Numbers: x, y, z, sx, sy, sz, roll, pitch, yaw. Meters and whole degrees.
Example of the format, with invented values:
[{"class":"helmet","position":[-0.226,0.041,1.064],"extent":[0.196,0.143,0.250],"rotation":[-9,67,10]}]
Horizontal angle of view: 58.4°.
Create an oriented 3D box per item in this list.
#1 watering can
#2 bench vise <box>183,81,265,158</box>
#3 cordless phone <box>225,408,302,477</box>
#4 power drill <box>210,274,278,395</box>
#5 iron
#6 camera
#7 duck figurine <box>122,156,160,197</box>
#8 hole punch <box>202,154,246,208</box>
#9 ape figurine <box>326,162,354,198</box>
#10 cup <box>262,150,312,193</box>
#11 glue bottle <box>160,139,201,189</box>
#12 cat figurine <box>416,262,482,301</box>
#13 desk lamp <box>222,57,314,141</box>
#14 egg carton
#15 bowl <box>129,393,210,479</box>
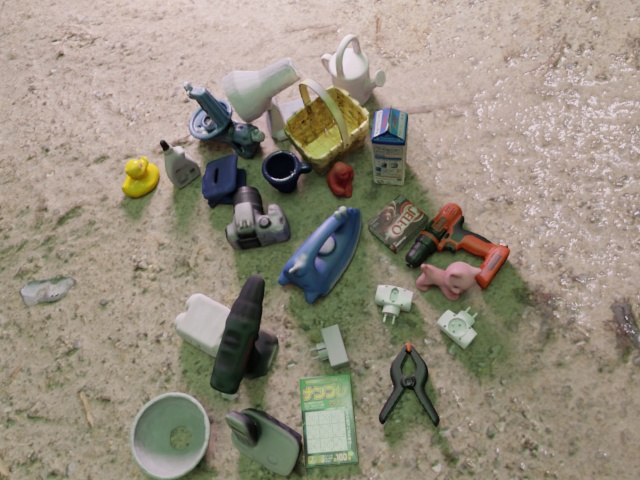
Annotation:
[{"class":"watering can","position":[0.080,-0.419,1.403],"extent":[0.172,0.194,0.101],"rotation":[8,69,10]},{"class":"bench vise","position":[-0.233,-0.300,1.376],"extent":[0.207,0.220,0.121],"rotation":[3,68,8]},{"class":"cordless phone","position":[-0.112,0.381,1.096],"extent":[0.147,0.185,0.094],"rotation":[23,72,15]},{"class":"power drill","position":[-0.147,0.203,1.162],"extent":[0.075,0.208,0.230],"rotation":[14,70,13]},{"class":"iron","position":[0.012,0.005,1.262],"extent":[0.118,0.141,0.258],"rotation":[31,74,18]},{"class":"camera","position":[-0.151,-0.061,1.332],"extent":[0.143,0.101,0.137],"rotation":[-11,67,2]},{"class":"duck figurine","position":[-0.455,-0.162,1.418],"extent":[0.077,0.086,0.105],"rotation":[36,76,19]},{"class":"hole punch","position":[-0.237,-0.144,1.382],"extent":[0.101,0.091,0.108],"rotation":[-3,67,6]},{"class":"ape figurine","position":[0.049,-0.151,1.350],"extent":[0.076,0.092,0.078],"rotation":[37,76,19]},{"class":"cup","position":[-0.073,-0.155,1.365],"extent":[0.117,0.095,0.091],"rotation":[-3,67,6]},{"class":"glue bottle","position":[-0.345,-0.190,1.369],"extent":[0.078,0.173,0.037],"rotation":[-37,68,-9]},{"class":"cat figurine","position":[0.272,0.076,1.214],"extent":[0.127,0.118,0.067],"rotation":[16,70,13]},{"class":"desk lamp","position":[-0.114,-0.341,1.383],"extent":[0.203,0.214,0.118],"rotation":[-19,66,-1]},{"class":"egg carton","position":[-0.243,0.188,1.255],"extent":[0.150,0.069,0.107],"rotation":[25,72,16]},{"class":"bowl","position":[-0.295,0.401,1.169],"extent":[0.167,0.075,0.167],"rotation":[-2,67,6]}]
